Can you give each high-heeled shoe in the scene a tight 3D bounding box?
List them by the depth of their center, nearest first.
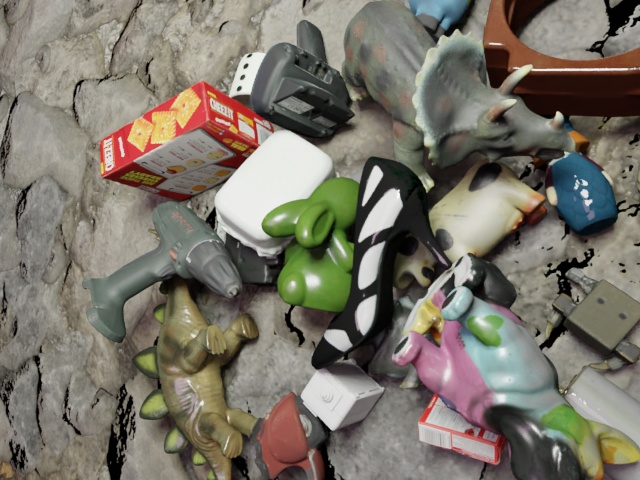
[{"bbox_3d":[0.034,0.032,0.595,0.248,0.086,0.145,-45,73,27],"label":"high-heeled shoe"}]

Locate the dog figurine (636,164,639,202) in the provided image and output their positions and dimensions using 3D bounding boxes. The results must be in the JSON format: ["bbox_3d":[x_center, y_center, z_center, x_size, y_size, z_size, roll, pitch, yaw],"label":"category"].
[{"bbox_3d":[0.383,0.005,0.495,0.191,0.121,0.172,21,90,46],"label":"dog figurine"}]

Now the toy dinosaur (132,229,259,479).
[{"bbox_3d":[-0.193,0.178,0.802,0.199,0.105,0.471,-23,66,30],"label":"toy dinosaur"}]

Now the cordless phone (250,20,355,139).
[{"bbox_3d":[-0.028,-0.244,0.744,0.089,0.146,0.184,-22,66,38],"label":"cordless phone"}]

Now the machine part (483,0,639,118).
[{"bbox_3d":[0.284,-0.232,0.562,0.202,0.087,0.201,8,72,28],"label":"machine part"}]

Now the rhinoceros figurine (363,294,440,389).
[{"bbox_3d":[0.115,0.119,0.641,0.190,0.073,0.112,-10,78,29],"label":"rhinoceros figurine"}]

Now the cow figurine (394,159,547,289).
[{"bbox_3d":[0.151,-0.014,0.634,0.195,0.085,0.127,-45,61,14],"label":"cow figurine"}]

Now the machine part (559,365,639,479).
[{"bbox_3d":[0.306,0.202,0.508,0.243,0.079,0.079,40,103,30],"label":"machine part"}]

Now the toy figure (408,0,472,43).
[{"bbox_3d":[0.167,-0.334,0.679,0.089,0.082,0.180,19,85,13],"label":"toy figure"}]

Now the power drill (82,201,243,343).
[{"bbox_3d":[-0.229,0.052,0.762,0.207,0.085,0.232,-40,47,3],"label":"power drill"}]

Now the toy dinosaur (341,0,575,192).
[{"bbox_3d":[0.094,-0.197,0.612,0.131,0.192,0.405,-27,57,-8],"label":"toy dinosaur"}]

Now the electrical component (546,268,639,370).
[{"bbox_3d":[0.288,0.086,0.561,0.102,0.045,0.078,35,72,28],"label":"electrical component"}]

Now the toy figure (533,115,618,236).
[{"bbox_3d":[0.269,-0.081,0.589,0.057,0.064,0.154,126,134,-57],"label":"toy figure"}]

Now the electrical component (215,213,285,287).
[{"bbox_3d":[-0.092,0.011,0.792,0.134,0.058,0.114,1,85,31],"label":"electrical component"}]

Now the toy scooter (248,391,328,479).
[{"bbox_3d":[-0.044,0.297,0.693,0.135,0.075,0.184,-19,76,4],"label":"toy scooter"}]

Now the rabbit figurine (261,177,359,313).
[{"bbox_3d":[-0.001,-0.002,0.684,0.121,0.159,0.170,12,89,41],"label":"rabbit figurine"}]

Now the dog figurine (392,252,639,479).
[{"bbox_3d":[0.183,0.132,0.504,0.219,0.191,0.108,43,118,3],"label":"dog figurine"}]
